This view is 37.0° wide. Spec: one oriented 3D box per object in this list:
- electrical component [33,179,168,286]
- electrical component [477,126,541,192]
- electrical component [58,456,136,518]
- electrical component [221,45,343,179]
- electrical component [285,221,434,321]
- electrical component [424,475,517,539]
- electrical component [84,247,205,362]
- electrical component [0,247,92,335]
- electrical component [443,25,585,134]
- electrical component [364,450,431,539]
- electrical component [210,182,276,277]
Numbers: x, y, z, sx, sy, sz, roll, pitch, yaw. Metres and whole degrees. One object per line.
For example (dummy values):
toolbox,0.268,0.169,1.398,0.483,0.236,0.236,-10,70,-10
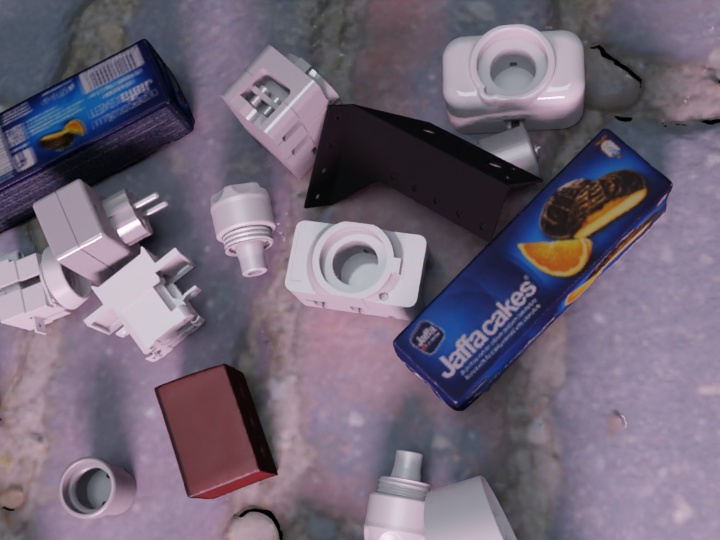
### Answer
electrical component,-0.171,-0.033,0.753,0.076,0.083,0.047,-28,73,2
electrical component,0.088,-0.070,0.739,0.078,0.040,0.040,-18,73,6
electrical component,-0.176,0.148,0.727,0.040,0.046,0.040,-2,75,9
electrical component,-0.049,-0.111,0.748,0.050,0.089,0.055,41,86,17
electrical component,0.000,0.000,0.729,0.089,0.055,0.050,8,77,12
electrical component,0.076,0.175,0.650,0.064,0.099,0.099,-13,74,13
electrical component,-0.147,0.025,0.756,0.081,0.042,0.063,-38,74,-1
electrical component,-0.228,0.011,0.773,0.055,0.048,0.066,-21,73,12
electrical component,0.106,-0.131,0.741,0.095,0.059,0.053,-2,76,10
electrical component,0.027,0.148,0.693,0.043,0.043,0.062,7,76,12
electrical component,-0.080,-0.027,0.757,0.043,0.043,0.062,-15,75,6
